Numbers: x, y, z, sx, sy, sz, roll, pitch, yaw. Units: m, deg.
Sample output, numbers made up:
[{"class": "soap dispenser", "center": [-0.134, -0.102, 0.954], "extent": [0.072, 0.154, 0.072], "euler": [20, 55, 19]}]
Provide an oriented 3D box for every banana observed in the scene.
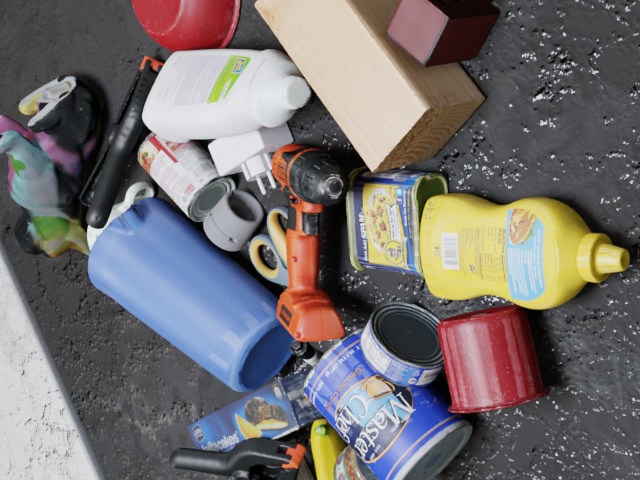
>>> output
[{"class": "banana", "center": [0.012, 0.270, 1.169], "extent": [0.037, 0.069, 0.198], "euler": [-1, 114, 20]}]

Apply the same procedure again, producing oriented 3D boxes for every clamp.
[{"class": "clamp", "center": [-0.232, -0.113, 1.253], "extent": [0.210, 0.036, 0.165], "euler": [-63, 20, 11]}, {"class": "clamp", "center": [-0.090, 0.256, 1.203], "extent": [0.120, 0.039, 0.172], "euler": [36, 132, -19]}]

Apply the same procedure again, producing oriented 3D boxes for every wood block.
[{"class": "wood block", "center": [0.043, -0.174, 0.981], "extent": [0.206, 0.090, 0.091], "euler": [56, 134, 18]}]

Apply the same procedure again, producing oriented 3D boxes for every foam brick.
[{"class": "foam brick", "center": [0.106, -0.188, 0.922], "extent": [0.053, 0.078, 0.051], "euler": [44, 129, 24]}]

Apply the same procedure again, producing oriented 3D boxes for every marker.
[{"class": "marker", "center": [0.001, 0.126, 1.105], "extent": [0.020, 0.121, 0.020], "euler": [-10, 64, 22]}]

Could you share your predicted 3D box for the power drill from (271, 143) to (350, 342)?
[{"class": "power drill", "center": [-0.007, 0.001, 1.055], "extent": [0.184, 0.057, 0.188], "euler": [-137, 46, -73]}]

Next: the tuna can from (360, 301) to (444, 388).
[{"class": "tuna can", "center": [0.083, 0.101, 1.029], "extent": [0.086, 0.085, 0.034], "euler": [45, 131, 26]}]

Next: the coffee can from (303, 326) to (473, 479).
[{"class": "coffee can", "center": [0.066, 0.169, 1.055], "extent": [0.140, 0.102, 0.103], "euler": [46, 130, 26]}]

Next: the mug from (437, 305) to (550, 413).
[{"class": "mug", "center": [0.151, 0.106, 0.971], "extent": [0.117, 0.093, 0.081], "euler": [155, 103, -82]}]

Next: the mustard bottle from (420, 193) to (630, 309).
[{"class": "mustard bottle", "center": [0.177, 0.010, 0.926], "extent": [0.192, 0.058, 0.096], "euler": [5, 101, 44]}]

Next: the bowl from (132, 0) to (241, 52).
[{"class": "bowl", "center": [-0.160, -0.275, 1.179], "extent": [0.162, 0.055, 0.162], "euler": [15, 112, 41]}]

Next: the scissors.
[{"class": "scissors", "center": [-0.023, 0.063, 1.174], "extent": [0.096, 0.016, 0.202], "euler": [-22, 86, 45]}]

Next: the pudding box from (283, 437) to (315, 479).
[{"class": "pudding box", "center": [-0.042, 0.299, 1.250], "extent": [0.090, 0.039, 0.113], "euler": [-40, 73, 44]}]

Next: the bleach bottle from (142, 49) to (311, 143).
[{"class": "bleach bottle", "center": [-0.091, -0.145, 1.087], "extent": [0.251, 0.068, 0.102], "euler": [14, 79, 56]}]

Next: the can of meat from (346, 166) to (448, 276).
[{"class": "can of meat", "center": [0.075, -0.018, 1.021], "extent": [0.084, 0.057, 0.102], "euler": [7, 107, 42]}]

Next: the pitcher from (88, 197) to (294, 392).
[{"class": "pitcher", "center": [-0.139, 0.070, 1.226], "extent": [0.243, 0.149, 0.145], "euler": [36, 110, 28]}]

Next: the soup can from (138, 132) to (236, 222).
[{"class": "soup can", "center": [-0.152, -0.078, 1.223], "extent": [0.102, 0.068, 0.069], "euler": [46, 130, 25]}]
